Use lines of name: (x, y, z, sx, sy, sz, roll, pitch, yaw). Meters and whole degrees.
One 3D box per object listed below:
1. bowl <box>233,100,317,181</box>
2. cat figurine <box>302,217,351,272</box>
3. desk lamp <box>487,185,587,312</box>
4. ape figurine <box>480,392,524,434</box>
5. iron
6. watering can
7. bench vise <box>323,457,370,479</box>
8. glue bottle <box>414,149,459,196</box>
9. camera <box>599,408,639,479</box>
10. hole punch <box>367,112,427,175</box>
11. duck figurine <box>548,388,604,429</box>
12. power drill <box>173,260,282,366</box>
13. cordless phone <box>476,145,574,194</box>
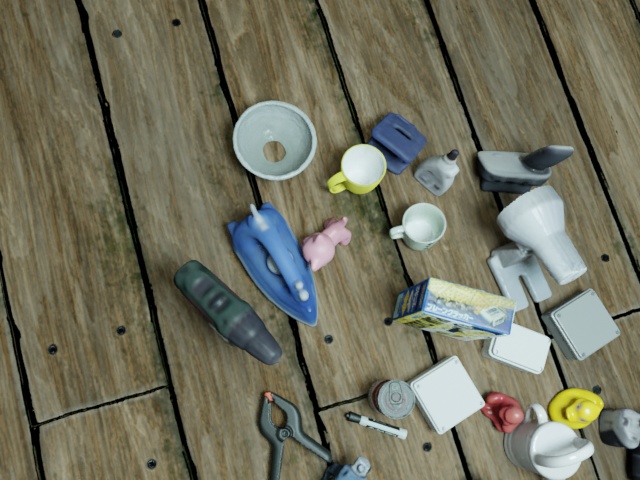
bowl: (-0.092, -0.190, 1.157, 0.167, 0.074, 0.167, 1, 78, -7)
cat figurine: (0.010, 0.004, 1.105, 0.067, 0.117, 0.128, 42, 76, 4)
desk lamp: (0.413, 0.019, 1.102, 0.118, 0.213, 0.203, -21, 81, -11)
ape figurine: (0.355, 0.329, 1.090, 0.076, 0.092, 0.078, -2, 78, -7)
iron: (-0.070, 0.046, 1.074, 0.119, 0.141, 0.258, -32, 83, -12)
watering can: (0.423, 0.386, 1.034, 0.101, 0.194, 0.173, -37, 84, -13)
bench vise: (0.014, 0.463, 0.954, 0.121, 0.219, 0.207, 15, 76, -3)
glue bottle: (0.242, -0.143, 1.137, 0.078, 0.173, 0.037, 43, 77, 4)
camera: (0.629, 0.403, 1.103, 0.143, 0.100, 0.137, 11, 77, -4)
hole punch: (0.159, -0.209, 1.183, 0.108, 0.091, 0.101, 38, 76, 2)
duck figurine: (0.509, 0.329, 1.112, 0.104, 0.086, 0.077, -13, 80, -9)
power drill: (-0.156, 0.135, 1.010, 0.229, 0.208, 0.076, 42, 77, 3)
cordless phone: (0.409, -0.163, 1.155, 0.147, 0.185, 0.094, -1, 78, -7)
